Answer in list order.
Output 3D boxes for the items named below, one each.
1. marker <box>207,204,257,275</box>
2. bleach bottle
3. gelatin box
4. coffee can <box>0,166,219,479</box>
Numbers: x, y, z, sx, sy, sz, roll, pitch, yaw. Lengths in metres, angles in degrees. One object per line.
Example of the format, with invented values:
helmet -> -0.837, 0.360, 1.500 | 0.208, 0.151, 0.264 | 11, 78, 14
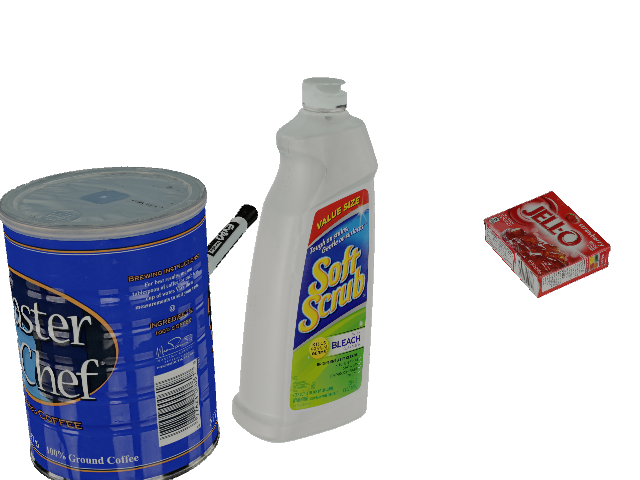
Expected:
marker -> -0.086, -0.001, 0.984 | 0.020, 0.020, 0.121 | 0, 27, 21
bleach bottle -> -0.009, 0.012, 0.759 | 0.102, 0.251, 0.068 | -10, 21, -35
gelatin box -> 0.196, 0.001, 0.932 | 0.073, 0.030, 0.089 | -22, 44, -14
coffee can -> -0.107, 0.042, 0.556 | 0.103, 0.140, 0.103 | -1, 19, 0
